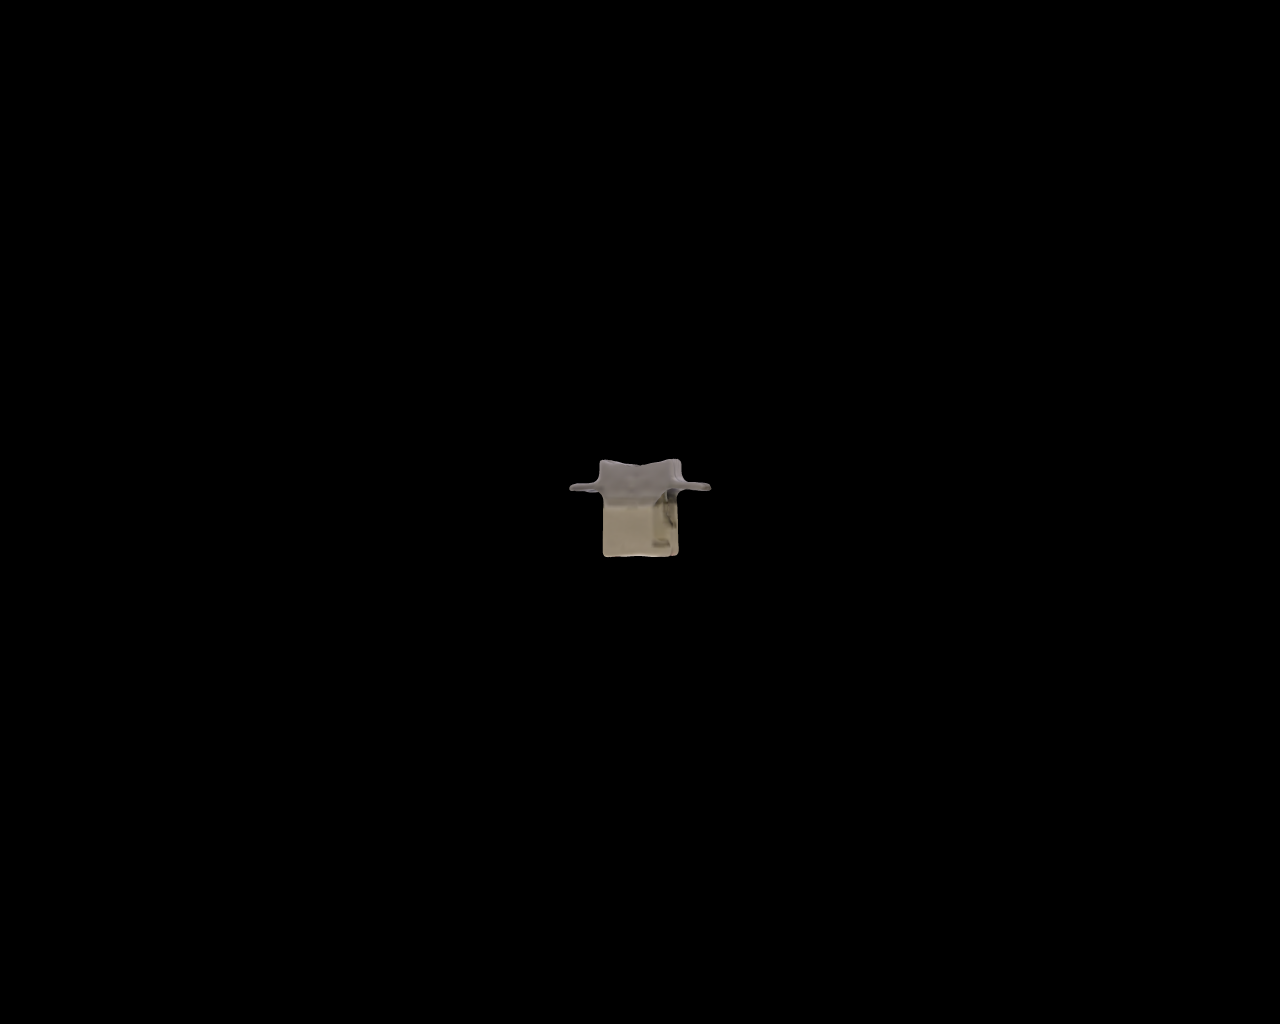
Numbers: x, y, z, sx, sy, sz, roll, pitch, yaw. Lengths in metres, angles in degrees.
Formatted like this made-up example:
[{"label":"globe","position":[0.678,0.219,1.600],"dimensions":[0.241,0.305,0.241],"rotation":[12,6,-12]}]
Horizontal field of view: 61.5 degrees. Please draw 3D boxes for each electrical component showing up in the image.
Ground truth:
[{"label":"electrical component","position":[0.001,-0.003,0.650],"dimensions":[0.081,0.063,0.042],"rotation":[0,0,13]}]
